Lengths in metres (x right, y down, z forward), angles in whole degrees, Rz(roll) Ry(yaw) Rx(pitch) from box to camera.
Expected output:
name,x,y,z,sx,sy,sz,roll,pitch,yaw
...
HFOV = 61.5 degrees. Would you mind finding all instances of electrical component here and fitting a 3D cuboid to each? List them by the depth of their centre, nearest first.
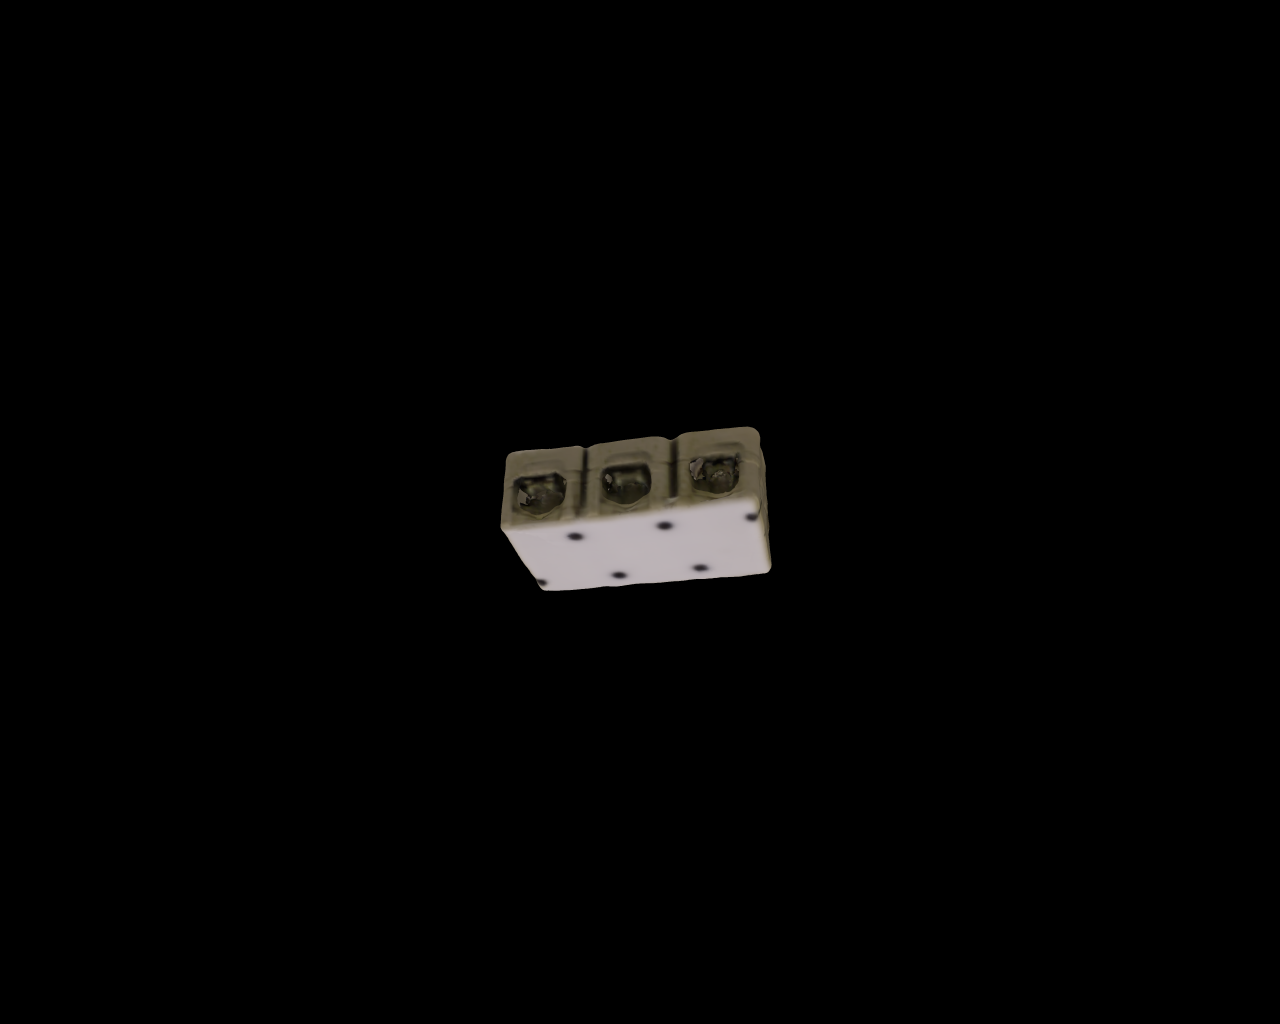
name,x,y,z,sx,sy,sz,roll,pitch,yaw
electrical component,0.001,-0.003,0.650,0.150,0.062,0.089,-6,-32,9
